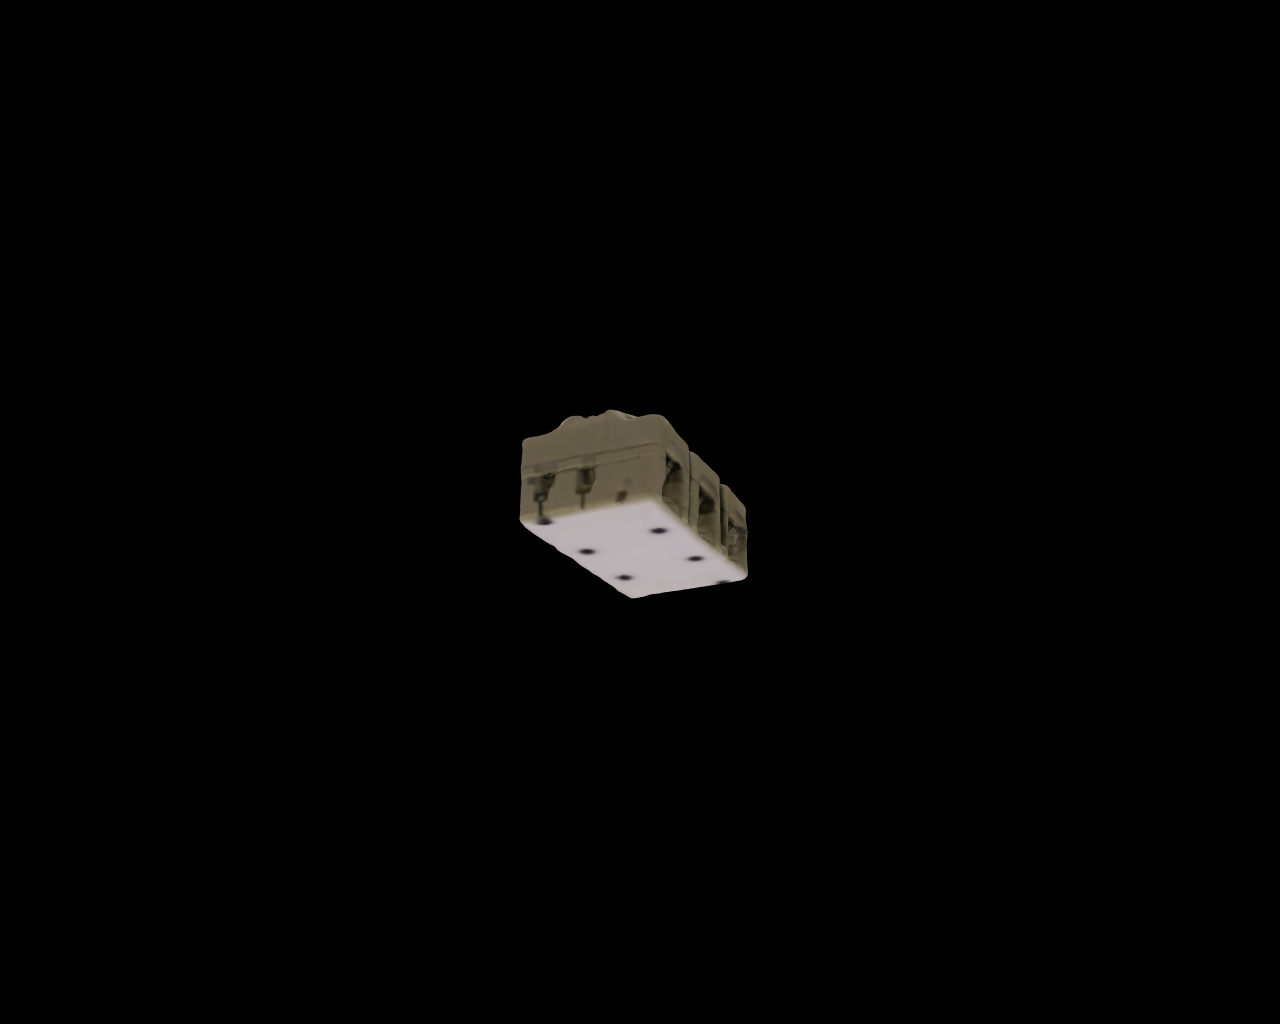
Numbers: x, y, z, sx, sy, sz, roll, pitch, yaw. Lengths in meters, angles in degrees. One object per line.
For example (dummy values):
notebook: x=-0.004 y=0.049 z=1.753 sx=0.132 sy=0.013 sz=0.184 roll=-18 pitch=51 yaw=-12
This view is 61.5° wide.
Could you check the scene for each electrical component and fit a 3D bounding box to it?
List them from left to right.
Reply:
electrical component: x=0.001 y=-0.003 z=0.650 sx=0.089 sy=0.062 sz=0.150 roll=-9 pitch=-24 yaw=22
